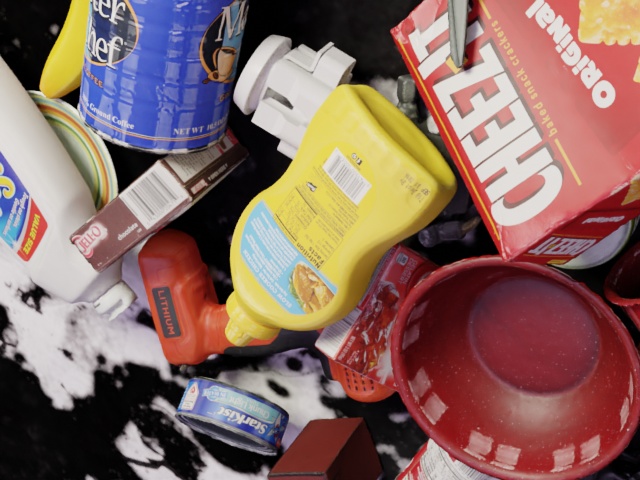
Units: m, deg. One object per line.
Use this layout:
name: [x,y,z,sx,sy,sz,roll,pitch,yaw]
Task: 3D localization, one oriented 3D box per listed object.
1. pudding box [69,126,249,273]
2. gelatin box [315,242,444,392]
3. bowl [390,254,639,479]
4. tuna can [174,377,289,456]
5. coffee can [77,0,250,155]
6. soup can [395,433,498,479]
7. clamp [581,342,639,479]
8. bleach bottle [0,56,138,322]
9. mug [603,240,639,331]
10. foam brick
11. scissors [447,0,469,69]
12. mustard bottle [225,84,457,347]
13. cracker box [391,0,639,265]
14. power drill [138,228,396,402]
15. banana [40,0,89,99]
pudding box: [-0.115,-0.032,0.762,0.114,0.089,0.039,-32,99,34]
gelatin box: [0.050,0.051,0.712,0.073,0.030,0.089,30,92,-35]
bowl: [0.129,0.074,0.680,0.162,0.055,0.162,11,117,23]
tuna can: [-0.068,0.138,0.833,0.086,0.033,0.086,19,162,6]
coffee can: [-0.099,-0.141,0.690,0.103,0.102,0.140,23,123,14]
soup can: [0.105,0.163,0.766,0.068,0.068,0.102,36,125,6]
clamp: [0.199,0.164,0.738,0.165,0.036,0.210,5,115,25]
bleach bottle: [-0.223,-0.047,0.800,0.103,0.068,0.251,-35,98,34]
mug: [0.223,0.040,0.639,0.081,0.093,0.117,54,156,-13]
foam brick: [0.005,0.178,0.818,0.051,0.078,0.053,-9,109,31]
scissors: [0.059,-0.201,0.590,0.096,0.016,0.202,17,98,32]
mustard bottle: [-0.004,0.001,0.679,0.096,0.058,0.192,49,119,17]
cracker box: [0.155,-0.109,0.557,0.214,0.071,0.164,-39,63,35]
power drill: [-0.038,0.030,0.775,0.188,0.057,0.184,0,113,27]
banana: [-0.164,-0.178,0.732,0.069,0.037,0.198,7,134,-1]
